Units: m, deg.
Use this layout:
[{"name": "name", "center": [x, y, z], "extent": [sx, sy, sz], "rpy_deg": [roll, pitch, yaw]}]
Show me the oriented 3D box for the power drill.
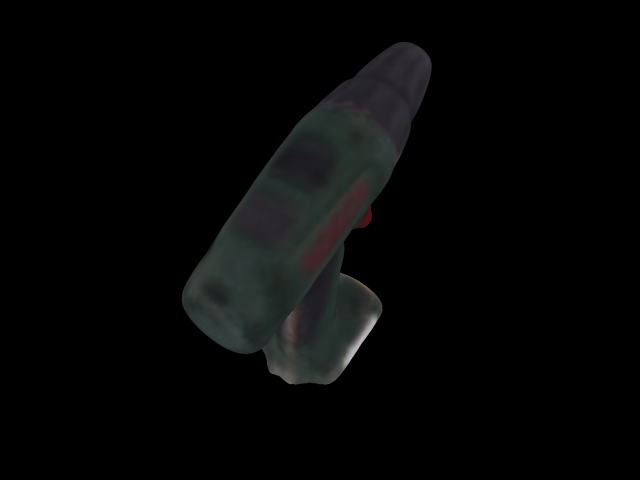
[{"name": "power drill", "center": [0.004, 0.001, 0.400], "extent": [0.075, 0.208, 0.230], "rpy_deg": [25, 54, 20]}]
